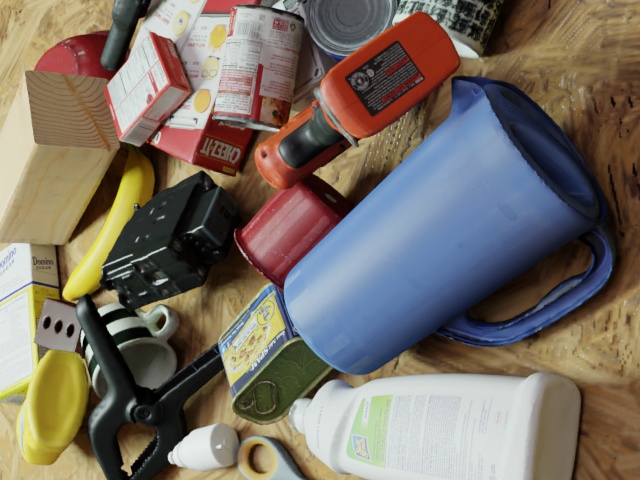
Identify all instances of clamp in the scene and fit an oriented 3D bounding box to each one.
[{"bbox_3d":[-0.157,0.154,1.017,0.036,0.164,0.210,-110,28,-67],"label":"clamp"},{"bbox_3d":[-0.196,-0.262,1.139,0.172,0.039,0.120,142,144,-66],"label":"clamp"}]

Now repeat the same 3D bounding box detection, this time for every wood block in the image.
[{"bbox_3d":[-0.292,-0.082,1.147,0.206,0.090,0.091,-47,49,50],"label":"wood block"}]

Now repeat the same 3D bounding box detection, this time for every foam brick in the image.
[{"bbox_3d":[-0.261,0.096,1.146,0.078,0.051,0.053,10,85,42],"label":"foam brick"}]

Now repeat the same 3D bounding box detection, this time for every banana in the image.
[{"bbox_3d":[-0.222,-0.012,1.154,0.070,0.037,0.198,36,102,58],"label":"banana"}]

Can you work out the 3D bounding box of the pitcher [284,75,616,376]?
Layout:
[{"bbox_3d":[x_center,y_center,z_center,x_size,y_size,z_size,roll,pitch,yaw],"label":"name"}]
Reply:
[{"bbox_3d":[0.094,0.008,0.820,0.243,0.144,0.149,-41,45,27],"label":"pitcher"}]

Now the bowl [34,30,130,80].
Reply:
[{"bbox_3d":[-0.290,-0.175,1.239,0.162,0.055,0.162,-12,71,38],"label":"bowl"}]

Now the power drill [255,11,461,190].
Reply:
[{"bbox_3d":[0.041,-0.115,0.843,0.184,0.188,0.057,-39,92,-16],"label":"power drill"}]

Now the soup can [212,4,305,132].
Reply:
[{"bbox_3d":[-0.054,-0.151,0.946,0.069,0.068,0.102,11,93,42],"label":"soup can"}]

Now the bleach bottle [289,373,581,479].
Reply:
[{"bbox_3d":[0.075,0.145,0.840,0.251,0.068,0.102,1,77,43],"label":"bleach bottle"}]

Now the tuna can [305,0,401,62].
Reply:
[{"bbox_3d":[0.031,-0.197,0.933,0.086,0.033,0.086,-2,85,17],"label":"tuna can"}]

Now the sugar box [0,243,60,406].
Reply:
[{"bbox_3d":[-0.338,0.091,1.218,0.093,0.048,0.176,-27,59,33],"label":"sugar box"}]

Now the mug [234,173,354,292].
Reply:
[{"bbox_3d":[-0.006,0.001,0.937,0.117,0.093,0.081,44,105,6],"label":"mug"}]

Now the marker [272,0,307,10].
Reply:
[{"bbox_3d":[0.004,-0.236,0.975,0.121,0.020,0.020,-27,62,35],"label":"marker"}]

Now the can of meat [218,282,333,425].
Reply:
[{"bbox_3d":[-0.041,0.098,0.944,0.102,0.057,0.084,-48,38,20],"label":"can of meat"}]

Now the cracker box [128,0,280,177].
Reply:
[{"bbox_3d":[-0.114,-0.190,1.082,0.164,0.072,0.214,28,99,43],"label":"cracker box"}]

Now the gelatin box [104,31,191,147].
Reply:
[{"bbox_3d":[-0.171,-0.148,1.053,0.089,0.030,0.073,-42,53,28],"label":"gelatin box"}]

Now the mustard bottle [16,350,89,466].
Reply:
[{"bbox_3d":[-0.279,0.181,1.097,0.192,0.058,0.096,134,141,-62],"label":"mustard bottle"}]

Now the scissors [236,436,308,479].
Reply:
[{"bbox_3d":[-0.008,0.203,0.926,0.202,0.016,0.096,-25,63,33],"label":"scissors"}]
